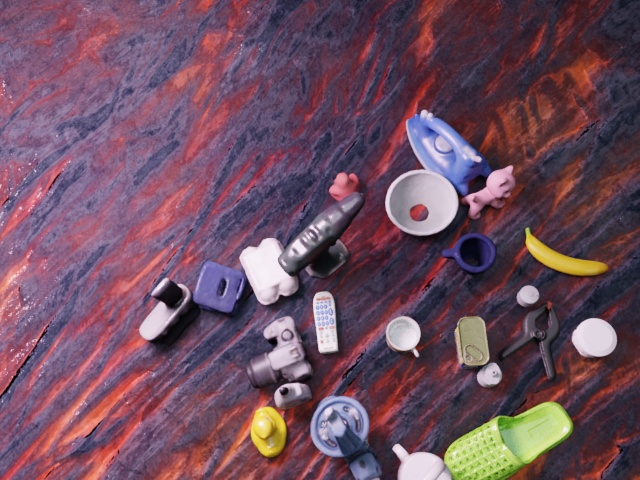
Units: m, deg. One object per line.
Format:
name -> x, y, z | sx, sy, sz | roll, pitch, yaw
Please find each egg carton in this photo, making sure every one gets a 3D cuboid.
egg carton -> -0.117, 0.072, 1.338 | 0.107, 0.069, 0.150 | -27, 70, -5

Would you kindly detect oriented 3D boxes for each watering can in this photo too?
watering can -> 0.208, 0.464, 1.096 | 0.172, 0.194, 0.101 | 23, 74, 13

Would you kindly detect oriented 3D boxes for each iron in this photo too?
iron -> 0.295, -0.236, 1.373 | 0.119, 0.141, 0.258 | -38, 71, -8

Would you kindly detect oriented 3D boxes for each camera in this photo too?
camera -> -0.098, 0.255, 1.252 | 0.137, 0.101, 0.143 | -23, 69, -3

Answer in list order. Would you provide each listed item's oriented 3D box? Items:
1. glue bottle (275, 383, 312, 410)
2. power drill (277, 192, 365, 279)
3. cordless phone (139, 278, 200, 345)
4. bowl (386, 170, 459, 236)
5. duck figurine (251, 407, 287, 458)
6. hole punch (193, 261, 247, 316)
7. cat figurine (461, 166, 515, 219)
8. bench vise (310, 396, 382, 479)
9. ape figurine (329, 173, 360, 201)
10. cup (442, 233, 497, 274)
glue bottle -> -0.063, 0.319, 1.186 | 0.078, 0.173, 0.037 | -19, 69, -1
power drill -> 0.012, 0.005, 1.276 | 0.230, 0.208, 0.075 | -40, 71, -9
cordless phone -> -0.354, 0.152, 1.269 | 0.094, 0.185, 0.148 | 33, 76, 16
bowl -> 0.239, -0.077, 1.356 | 0.167, 0.075, 0.167 | -2, 70, 5
duck figurine -> -0.113, 0.404, 1.207 | 0.077, 0.086, 0.104 | -15, 69, 0
hole punch -> -0.228, 0.111, 1.322 | 0.101, 0.091, 0.109 | 11, 71, 10
cat figurine -> 0.399, -0.116, 1.332 | 0.128, 0.118, 0.067 | -27, 69, -4
bench vise -> 0.066, 0.390, 1.123 | 0.207, 0.220, 0.121 | 38, 78, 17
ape figurine -> 0.059, -0.132, 1.384 | 0.078, 0.092, 0.076 | -14, 69, 0
cup -> 0.331, 0.042, 1.293 | 0.117, 0.095, 0.091 | -2, 70, 5
